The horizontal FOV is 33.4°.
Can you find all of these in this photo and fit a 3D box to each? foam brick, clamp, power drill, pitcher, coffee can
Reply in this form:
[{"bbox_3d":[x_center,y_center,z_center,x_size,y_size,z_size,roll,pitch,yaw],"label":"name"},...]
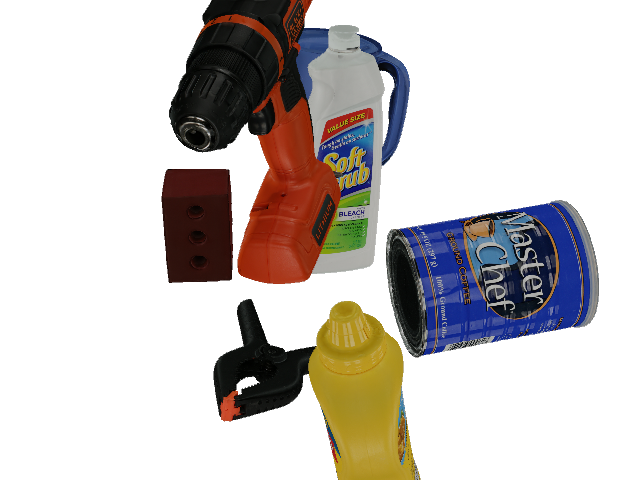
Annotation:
[{"bbox_3d":[-0.097,-0.013,0.855,0.053,0.078,0.051,-2,27,-2],"label":"foam brick"},{"bbox_3d":[-0.043,0.133,1.139,0.165,0.036,0.209,13,26,12],"label":"clamp"},{"bbox_3d":[-0.034,-0.064,0.667,0.057,0.187,0.184,6,43,16],"label":"power drill"},{"bbox_3d":[0.008,-0.131,1.312,0.144,0.243,0.149,-9,28,-29],"label":"pitcher"},{"bbox_3d":[0.132,0.030,0.841,0.140,0.103,0.103,-10,1,-9],"label":"coffee can"}]

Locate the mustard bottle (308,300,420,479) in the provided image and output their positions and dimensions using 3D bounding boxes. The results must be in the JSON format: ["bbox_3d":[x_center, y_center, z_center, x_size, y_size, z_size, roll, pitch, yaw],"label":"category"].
[{"bbox_3d":[0.029,0.112,0.674,0.058,0.191,0.096,-7,40,5],"label":"mustard bottle"}]

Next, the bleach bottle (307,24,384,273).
[{"bbox_3d":[0.012,-0.091,1.080,0.102,0.251,0.068,-5,28,-12],"label":"bleach bottle"}]
